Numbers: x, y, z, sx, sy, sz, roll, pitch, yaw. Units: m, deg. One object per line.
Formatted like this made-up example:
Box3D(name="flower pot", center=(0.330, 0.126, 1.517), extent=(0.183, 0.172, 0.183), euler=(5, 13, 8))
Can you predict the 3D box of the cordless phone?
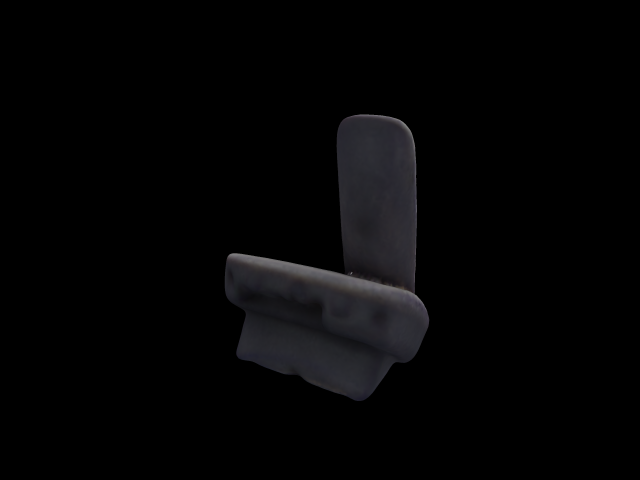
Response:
Box3D(name="cordless phone", center=(0.004, 0.001, 0.400), extent=(0.147, 0.185, 0.094), euler=(9, 24, 22))
